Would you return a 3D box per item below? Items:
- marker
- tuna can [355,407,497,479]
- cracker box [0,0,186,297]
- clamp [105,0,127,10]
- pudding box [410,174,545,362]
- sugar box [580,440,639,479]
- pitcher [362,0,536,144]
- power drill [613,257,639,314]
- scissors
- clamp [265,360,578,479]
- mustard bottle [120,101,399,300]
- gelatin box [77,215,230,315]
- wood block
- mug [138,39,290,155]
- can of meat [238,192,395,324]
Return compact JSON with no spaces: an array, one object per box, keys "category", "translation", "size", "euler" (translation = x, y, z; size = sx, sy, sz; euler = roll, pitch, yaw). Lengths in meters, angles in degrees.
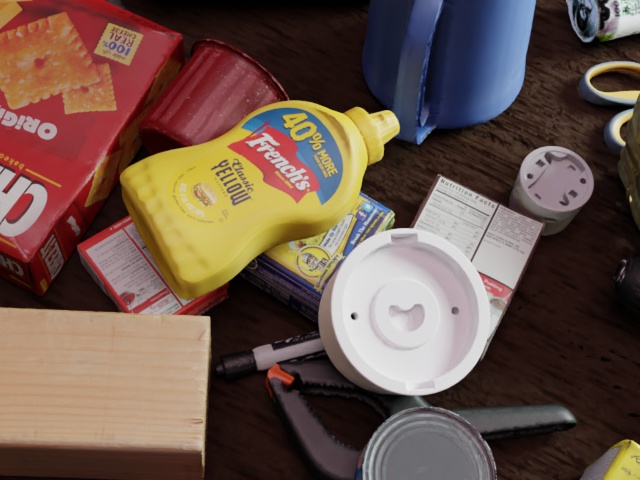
[{"category":"marker","translation":[-0.015,0.077,0.752],"size":[0.121,0.020,0.020],"euler":[-13,66,-11]},{"category":"tuna can","translation":[0.066,0.151,0.674],"size":[0.086,0.034,0.086],"euler":[3,68,-7]},{"category":"cracker box","translation":[-0.221,-0.091,0.788],"size":[0.164,0.072,0.213],"euler":[25,65,8]},{"category":"clamp","translation":[-0.192,-0.227,0.877],"size":[0.171,0.039,0.120],"euler":[18,59,1]},{"category":"pudding box","translation":[0.102,0.019,0.780],"size":[0.090,0.039,0.113],"euler":[26,63,9]},{"category":"sugar box","translation":[0.152,0.213,0.659],"size":[0.048,0.093,0.176],"euler":[32,66,11]},{"category":"pitcher","translation":[0.096,-0.192,0.768],"size":[0.145,0.243,0.149],"euler":[-19,61,-10]},{"category":"power drill","translation":[0.276,0.095,0.700],"size":[0.184,0.057,0.187],"euler":[26,34,1]},{"category":"scissors","translation":[0.312,-0.103,0.869],"size":[0.201,0.016,0.096],"euler":[7,65,-1]},{"category":"clamp","translation":[0.053,0.149,0.712],"size":[0.210,0.036,0.164],"euler":[22,64,4]},{"category":"mustard bottle","translation":[-0.030,-0.042,0.721],"size":[0.191,0.058,0.096],"euler":[-27,69,-16]},{"category":"gelatin box","translation":[-0.119,0.023,0.764],"size":[0.073,0.030,0.089],"euler":[-33,71,-20]},{"category":"wood block","translation":[-0.175,0.100,0.689],"size":[0.206,0.090,0.091],"euler":[3,65,-4]},{"category":"mug","translation":[-0.072,-0.080,0.794],"size":[0.117,0.093,0.081],"euler":[44,69,-24]},{"category":"can of meat","translation":[-0.005,0.001,0.770],"size":[0.084,0.057,0.102],"euler":[31,66,8]}]
